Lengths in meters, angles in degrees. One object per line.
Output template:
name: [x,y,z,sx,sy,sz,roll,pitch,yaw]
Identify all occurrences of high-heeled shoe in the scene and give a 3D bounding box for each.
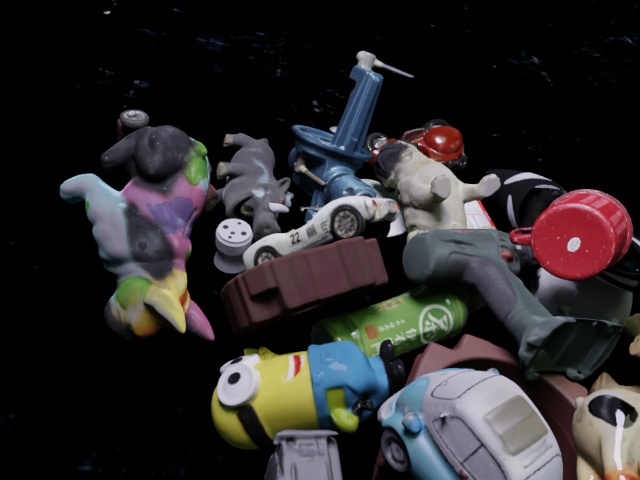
high-heeled shoe: [0.298,-0.021,0.666,0.249,0.086,0.145,36,15,23]

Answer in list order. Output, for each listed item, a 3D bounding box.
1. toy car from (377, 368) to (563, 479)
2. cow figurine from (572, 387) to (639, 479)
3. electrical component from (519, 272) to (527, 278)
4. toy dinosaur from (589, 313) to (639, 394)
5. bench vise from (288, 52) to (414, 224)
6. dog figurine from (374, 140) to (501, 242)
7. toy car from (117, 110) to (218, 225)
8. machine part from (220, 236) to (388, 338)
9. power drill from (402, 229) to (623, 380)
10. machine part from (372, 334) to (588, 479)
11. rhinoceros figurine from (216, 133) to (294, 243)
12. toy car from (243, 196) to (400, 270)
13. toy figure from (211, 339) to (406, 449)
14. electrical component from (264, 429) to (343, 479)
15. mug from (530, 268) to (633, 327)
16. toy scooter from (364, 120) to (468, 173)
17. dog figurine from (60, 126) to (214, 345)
toy car: [0.125,0.159,0.412,0.109,0.102,0.162,-16,49,-27]
cow figurine: [0.312,0.165,0.449,0.195,0.085,0.127,6,54,3]
electrical component: [0.266,0.025,0.750,0.102,0.045,0.078,-10,50,-23]
toy dinosaur: [0.409,0.183,0.571,0.199,0.105,0.471,35,44,20]
bench vise: [0.033,-0.128,0.721,0.129,0.240,0.224,14,18,-21]
dog figurine: [0.138,-0.043,0.747,0.121,0.172,0.191,8,15,-26]
toy car: [-0.211,-0.103,0.732,0.202,0.089,0.053,38,48,26]
machine part: [-0.017,0.053,0.562,0.179,0.179,0.056,-13,76,-25]
power drill: [0.220,0.053,0.589,0.232,0.086,0.207,6,35,-28]
machine part: [0.165,0.205,0.508,0.201,0.087,0.201,24,43,10]
rhinoceros figurine: [-0.093,-0.071,0.747,0.112,0.073,0.190,10,40,-20]
toy car: [-0.001,-0.002,0.616,0.073,0.202,0.056,0,67,-56]
toy figure: [-0.012,0.144,0.502,0.180,0.082,0.089,-7,89,-2]
electrical component: [-0.012,0.232,0.415,0.058,0.114,0.134,2,43,-9]
mug: [0.330,0.080,0.691,0.107,0.080,0.109,10,46,10]
toy scooter: [0.168,-0.127,0.863,0.184,0.075,0.135,-13,49,-21]
dog figurine: [-0.167,0.005,0.584,0.191,0.108,0.219,-36,71,-2]
